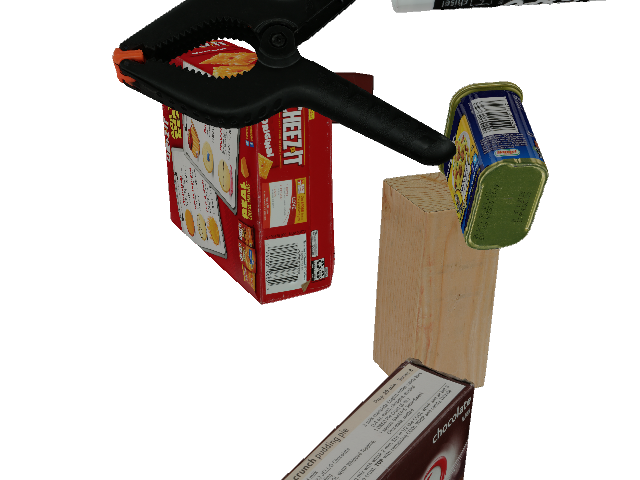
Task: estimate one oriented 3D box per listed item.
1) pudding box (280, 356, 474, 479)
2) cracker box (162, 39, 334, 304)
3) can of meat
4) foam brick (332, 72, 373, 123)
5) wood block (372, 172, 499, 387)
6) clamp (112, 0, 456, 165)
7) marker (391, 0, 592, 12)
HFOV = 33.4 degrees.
[{"bbox_3d":[0.021,0.117,0.454,0.039,0.090,0.113,21,38,27],"label":"pudding box"},{"bbox_3d":[-0.063,-0.066,0.872,0.072,0.164,0.214,-11,23,-24],"label":"cracker box"},{"bbox_3d":[0.131,-0.055,0.812,0.057,0.084,0.102,-4,-39,-8],"label":"can of meat"},{"bbox_3d":[0.011,-0.149,1.118,0.078,0.051,0.053,-2,12,-19],"label":"foam brick"},{"bbox_3d":[0.115,0.044,1.069,0.090,0.206,0.091,-8,27,-22],"label":"wood block"},{"bbox_3d":[-0.019,-0.108,0.660,0.210,0.164,0.036,-12,-19,-6],"label":"clamp"},{"bbox_3d":[0.089,-0.104,0.429,0.121,0.020,0.020,-4,0,-4],"label":"marker"}]
